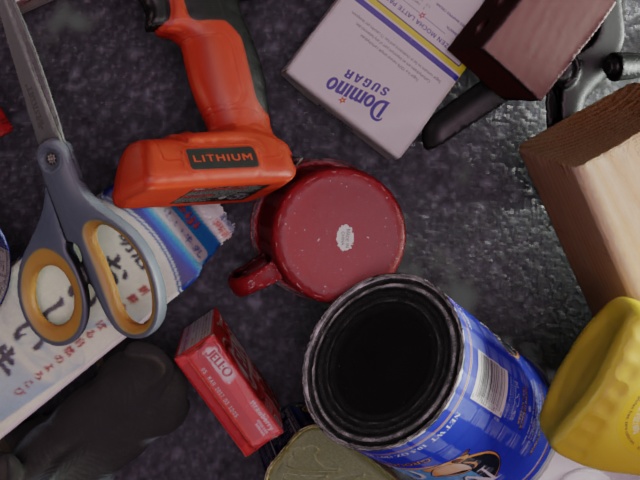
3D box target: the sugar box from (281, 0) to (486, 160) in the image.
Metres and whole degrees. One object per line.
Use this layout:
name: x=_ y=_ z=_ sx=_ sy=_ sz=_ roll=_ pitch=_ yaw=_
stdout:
sugar box: x=0.063 y=-0.148 z=0.679 sx=0.093 sy=0.048 sz=0.176 roll=38 pitch=91 yaw=-9

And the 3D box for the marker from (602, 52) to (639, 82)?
marker: x=0.236 y=-0.116 z=0.701 sx=0.120 sy=0.020 sz=0.020 roll=-7 pitch=95 yaw=-24

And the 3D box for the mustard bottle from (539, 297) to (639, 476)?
mustard bottle: x=0.231 y=0.112 z=0.617 sx=0.191 sy=0.058 sz=0.096 roll=25 pitch=103 yaw=-12

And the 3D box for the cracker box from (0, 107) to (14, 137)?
cracker box: x=-0.303 y=-0.113 z=0.603 sx=0.164 sy=0.072 sz=0.213 roll=-28 pitch=97 yaw=9

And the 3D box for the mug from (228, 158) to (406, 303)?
mug: x=-0.004 y=0.001 z=0.660 sx=0.117 sy=0.081 sz=0.093 roll=-28 pitch=97 yaw=-6

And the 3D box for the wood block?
wood block: x=0.216 y=0.015 z=0.670 sx=0.090 sy=0.091 sz=0.206 roll=-29 pitch=108 yaw=-4

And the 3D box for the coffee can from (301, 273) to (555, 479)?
coffee can: x=0.069 y=0.092 z=0.633 sx=0.103 sy=0.103 sz=0.140 roll=-56 pitch=138 yaw=-2

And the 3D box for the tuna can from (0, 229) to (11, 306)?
tuna can: x=-0.216 y=0.015 z=0.588 sx=0.086 sy=0.034 sz=0.086 roll=-1 pitch=79 yaw=3

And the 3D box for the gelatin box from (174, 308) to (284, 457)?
gelatin box: x=-0.055 y=0.085 z=0.654 sx=0.030 sy=0.089 sz=0.073 roll=-34 pitch=97 yaw=-1

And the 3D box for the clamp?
clamp: x=0.156 y=-0.102 z=0.699 sx=0.120 sy=0.039 sz=0.171 roll=34 pitch=91 yaw=-21

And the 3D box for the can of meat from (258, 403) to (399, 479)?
can of meat: x=0.010 y=0.152 z=0.670 sx=0.102 sy=0.084 sz=0.057 roll=40 pitch=87 yaw=-8

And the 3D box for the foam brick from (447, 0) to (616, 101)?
foam brick: x=0.127 y=-0.129 z=0.642 sx=0.051 sy=0.053 sz=0.078 roll=39 pitch=87 yaw=-17

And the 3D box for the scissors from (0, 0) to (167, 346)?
scissors: x=-0.154 y=-0.028 z=0.583 sx=0.096 sy=0.016 sz=0.202 roll=-32 pitch=87 yaw=21

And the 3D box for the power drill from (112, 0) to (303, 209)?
power drill: x=-0.091 y=-0.114 z=0.609 sx=0.184 sy=0.057 sz=0.187 roll=-4 pitch=81 yaw=-31

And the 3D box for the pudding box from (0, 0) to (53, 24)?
pudding box: x=-0.193 y=-0.183 z=0.644 sx=0.113 sy=0.039 sz=0.090 roll=-24 pitch=99 yaw=-3
